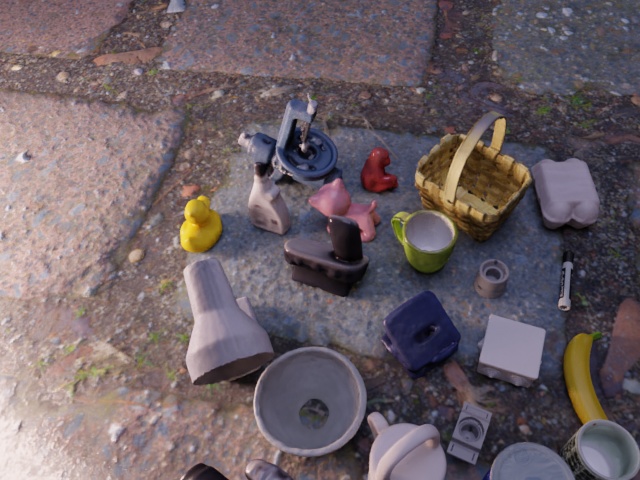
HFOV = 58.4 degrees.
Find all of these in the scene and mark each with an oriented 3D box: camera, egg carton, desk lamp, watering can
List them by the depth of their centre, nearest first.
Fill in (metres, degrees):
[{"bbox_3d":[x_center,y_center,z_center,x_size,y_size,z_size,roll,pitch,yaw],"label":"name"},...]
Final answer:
[{"bbox_3d":[0.120,0.298,0.745,0.172,0.194,0.101,29,61,23],"label":"watering can"},{"bbox_3d":[-0.122,0.352,0.779,0.136,0.101,0.143,30,61,23],"label":"camera"},{"bbox_3d":[-0.146,0.137,0.866,0.118,0.214,0.203,-19,55,-10],"label":"desk lamp"},{"bbox_3d":[0.461,-0.089,1.080,0.107,0.069,0.150,-2,54,2],"label":"egg carton"}]

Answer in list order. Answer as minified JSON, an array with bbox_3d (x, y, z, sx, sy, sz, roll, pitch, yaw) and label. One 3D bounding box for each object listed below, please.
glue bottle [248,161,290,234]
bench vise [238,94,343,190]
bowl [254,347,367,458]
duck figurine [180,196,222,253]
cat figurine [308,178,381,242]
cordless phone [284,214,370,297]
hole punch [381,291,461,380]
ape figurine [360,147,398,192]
[{"bbox_3d":[-0.099,-0.080,1.046,0.078,0.173,0.037,18,57,17],"label":"glue bottle"},{"bbox_3d":[-0.063,-0.180,1.087,0.207,0.220,0.121,0,54,4],"label":"bench vise"},{"bbox_3d":[-0.013,0.251,0.861,0.167,0.075,0.167,-2,54,3],"label":"bowl"},{"bbox_3d":[-0.230,-0.035,1.075,0.077,0.086,0.104,11,55,11],"label":"duck figurine"},{"bbox_3d":[0.047,-0.063,1.058,0.127,0.118,0.067,10,55,11],"label":"cat figurine"},{"bbox_3d":[0.009,0.003,0.971,0.147,0.185,0.094,13,56,13],"label":"cordless phone"},{"bbox_3d":[0.163,0.150,0.913,0.109,0.091,0.101,-31,58,-17],"label":"hole punch"},{"bbox_3d":[0.117,-0.144,1.128,0.076,0.092,0.077,-7,54,-1],"label":"ape figurine"}]
